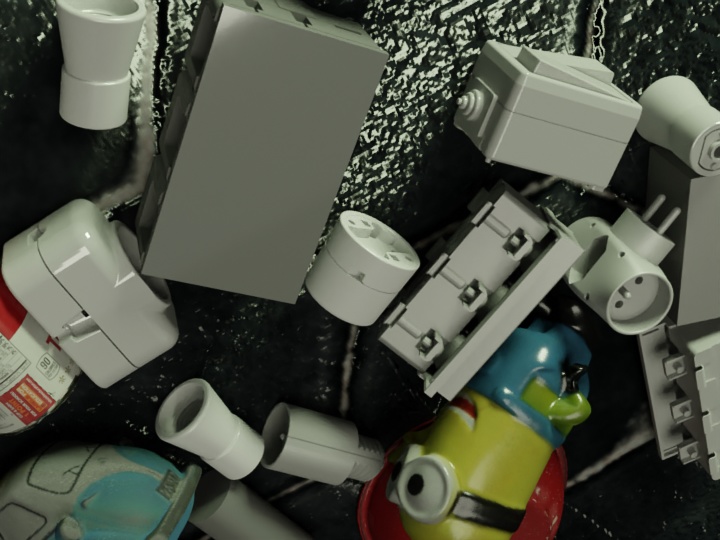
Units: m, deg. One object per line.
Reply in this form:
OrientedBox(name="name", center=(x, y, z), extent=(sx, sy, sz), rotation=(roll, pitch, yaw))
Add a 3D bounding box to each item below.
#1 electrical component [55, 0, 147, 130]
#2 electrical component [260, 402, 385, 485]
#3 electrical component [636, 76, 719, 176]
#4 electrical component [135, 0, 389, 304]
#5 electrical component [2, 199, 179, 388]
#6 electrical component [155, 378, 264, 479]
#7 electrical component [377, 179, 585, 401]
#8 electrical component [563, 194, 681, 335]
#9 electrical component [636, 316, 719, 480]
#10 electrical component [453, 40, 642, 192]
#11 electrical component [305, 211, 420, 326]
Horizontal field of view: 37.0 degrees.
OrientedBox(name="electrical component", center=(-0.134, -0.105, 0.549), extent=(0.044, 0.044, 0.065), rotation=(2, 123, -17))
OrientedBox(name="electrical component", center=(-0.020, 0.118, 0.706), extent=(0.081, 0.043, 0.043), rotation=(19, 112, -25))
OrientedBox(name="electrical component", center=(0.198, -0.084, 0.641), extent=(0.044, 0.065, 0.044), rotation=(-8, 122, -12))
OrientedBox(name="electrical component", center=(-0.058, -0.068, 0.579), extent=(0.089, 0.061, 0.150), rotation=(12, 115, -22))
OrientedBox(name="electrical component", center=(-0.146, 0.011, 0.603), extent=(0.059, 0.053, 0.095), rotation=(-32, 122, 3))
OrientedBox(name="electrical component", center=(-0.092, 0.104, 0.680), extent=(0.044, 0.044, 0.065), rotation=(-38, 127, 7))
OrientedBox(name="electrical component", center=(0.069, 0.010, 0.654), extent=(0.063, 0.078, 0.121), rotation=(38, 104, -8))
OrientedBox(name="electrical component", center=(0.168, -0.011, 0.667), extent=(0.043, 0.077, 0.079), rotation=(28, 107, -27))
OrientedBox(name="electrical component", center=(0.244, 0.081, 0.749), extent=(0.079, 0.063, 0.121), rotation=(-22, 122, -4))
OrientedBox(name="electrical component", center=(0.101, -0.093, 0.610), extent=(0.096, 0.061, 0.061), rotation=(12, 115, -22))
OrientedBox(name="electrical component", center=(0.000, 0.000, 0.639), extent=(0.055, 0.055, 0.047), rotation=(23, 114, -26))
